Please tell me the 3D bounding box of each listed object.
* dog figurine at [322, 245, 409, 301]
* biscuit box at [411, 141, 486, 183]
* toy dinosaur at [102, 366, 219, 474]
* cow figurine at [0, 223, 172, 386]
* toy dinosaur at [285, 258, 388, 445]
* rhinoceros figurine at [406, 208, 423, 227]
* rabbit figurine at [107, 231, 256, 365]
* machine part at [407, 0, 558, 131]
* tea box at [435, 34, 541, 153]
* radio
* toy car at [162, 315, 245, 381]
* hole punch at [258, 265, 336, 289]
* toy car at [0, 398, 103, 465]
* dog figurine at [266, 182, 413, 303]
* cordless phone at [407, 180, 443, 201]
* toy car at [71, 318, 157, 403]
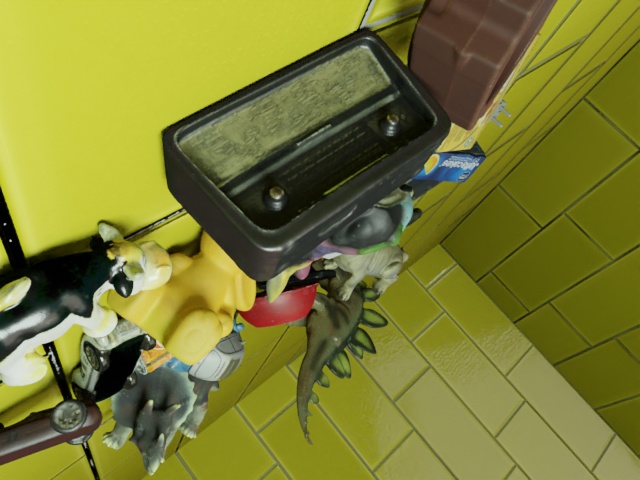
[{"bbox_3d":[0.087,0.000,0.944,0.172,0.121,0.190,-23,145,-22],"label":"dog figurine"},{"bbox_3d":[0.152,-0.127,0.776,0.202,0.063,0.059,-2,144,-37],"label":"biscuit box"},{"bbox_3d":[-0.254,0.270,0.973,0.192,0.131,0.405,-60,174,14],"label":"toy dinosaur"},{"bbox_3d":[-0.201,0.038,0.436,0.167,0.068,0.098,-36,161,-26],"label":"cow figurine"},{"bbox_3d":[0.025,0.164,1.069,0.105,0.198,0.471,-50,-174,49],"label":"toy dinosaur"},{"bbox_3d":[0.119,-0.026,1.085,0.190,0.073,0.112,-31,-165,46],"label":"rhinoceros figurine"},{"bbox_3d":[-0.119,0.044,0.598,0.173,0.122,0.162,-59,164,-9],"label":"rabbit figurine"},{"bbox_3d":[0.163,-0.218,0.488,0.201,0.087,0.201,-57,170,-5],"label":"machine part"},{"bbox_3d":[0.189,-0.200,0.681,0.098,0.068,0.169,-12,140,-47],"label":"tea box"},{"bbox_3d":[-0.005,-0.076,0.465,0.229,0.131,0.073,-35,168,-23],"label":"radio"},{"bbox_3d":[-0.175,0.174,0.866,0.109,0.103,0.161,-56,165,8],"label":"toy car"},{"bbox_3d":[-0.045,0.032,0.874,0.116,0.092,0.142,-16,176,11],"label":"hole punch"},{"bbox_3d":[-0.354,0.229,0.609,0.202,0.053,0.089,-15,159,-21],"label":"toy car"},{"bbox_3d":[-0.001,-0.002,0.657,0.108,0.192,0.219,-38,153,-45],"label":"dog figurine"},{"bbox_3d":[0.119,-0.087,0.978,0.146,0.088,0.184,-32,176,-40],"label":"cordless phone"},{"bbox_3d":[-0.260,0.149,0.664,0.073,0.056,0.201,-21,156,-42],"label":"toy car"}]
